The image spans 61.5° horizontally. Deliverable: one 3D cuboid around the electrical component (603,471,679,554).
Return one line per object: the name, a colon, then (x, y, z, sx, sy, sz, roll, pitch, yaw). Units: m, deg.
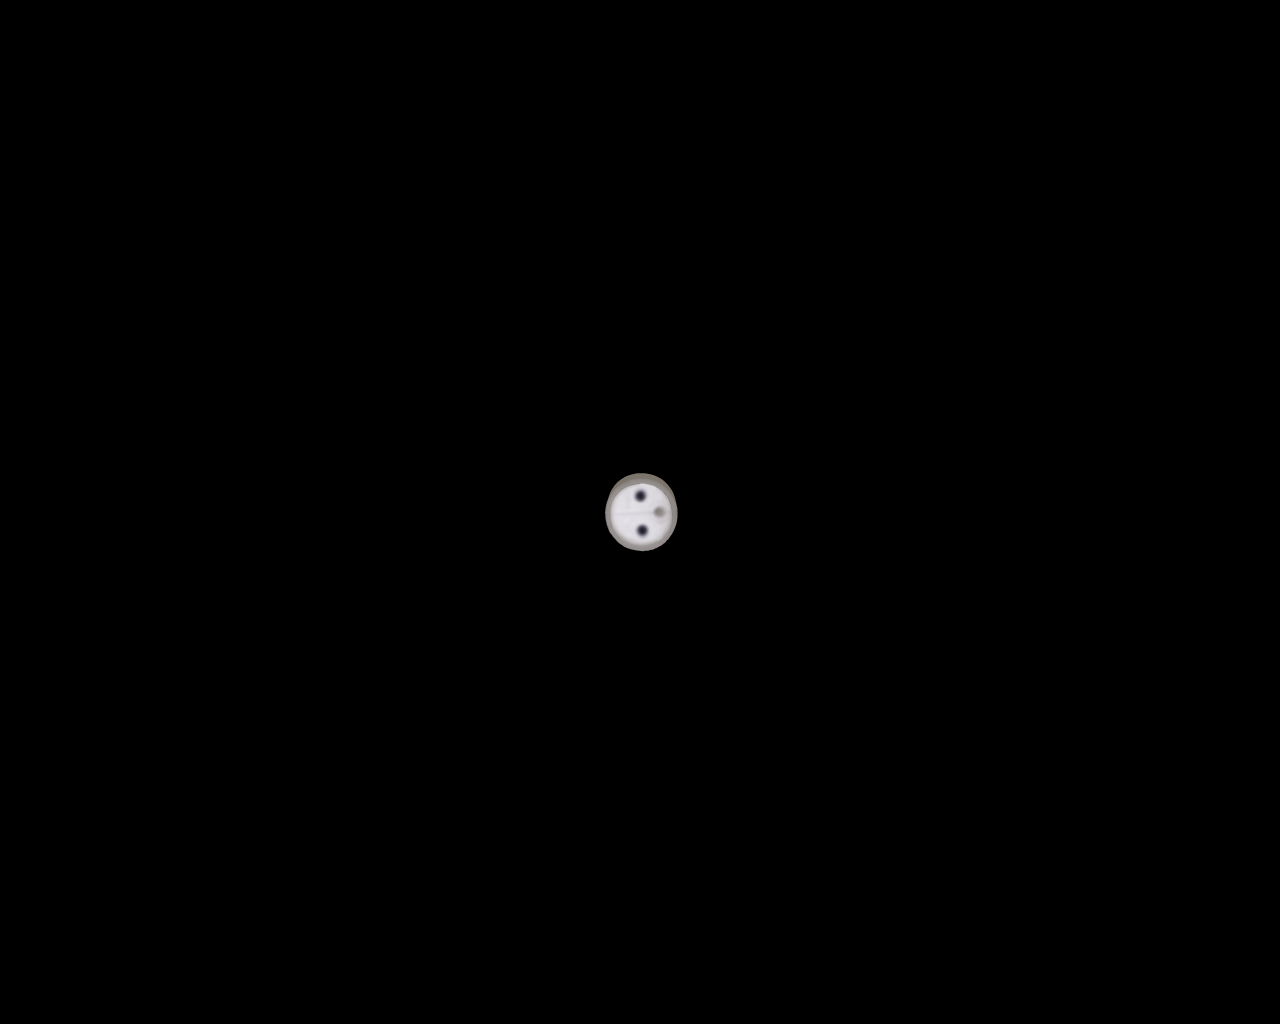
electrical component: (0.001, -0.003, 0.650, 0.043, 0.043, 0.081, 0, 8, 0)
